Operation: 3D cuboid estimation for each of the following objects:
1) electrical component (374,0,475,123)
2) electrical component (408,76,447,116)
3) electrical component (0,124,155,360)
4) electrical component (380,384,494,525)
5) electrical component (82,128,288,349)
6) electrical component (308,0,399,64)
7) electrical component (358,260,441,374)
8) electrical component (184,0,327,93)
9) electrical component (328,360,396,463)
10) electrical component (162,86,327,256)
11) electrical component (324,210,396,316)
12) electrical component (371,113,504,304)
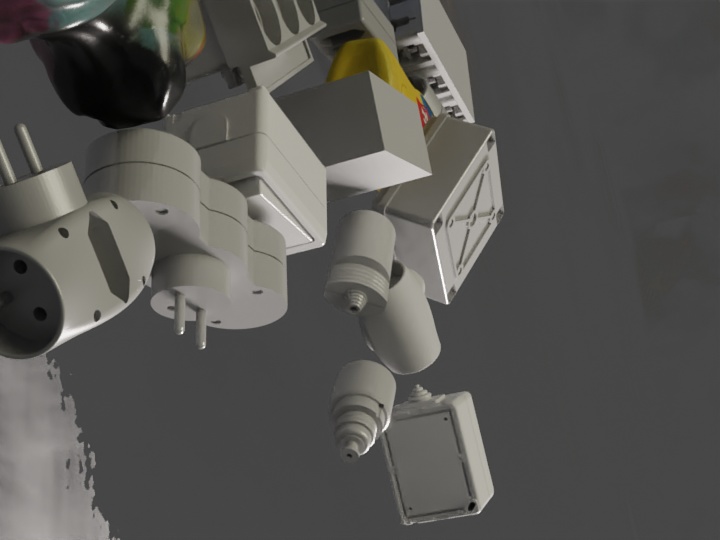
[{"bbox_3d":[0.052,-0.206,1.014,0.150,0.062,0.089,47,35,-56],"label":"electrical component"},{"bbox_3d":[0.048,-0.141,0.971,0.047,0.055,0.055,55,28,-40],"label":"electrical component"},{"bbox_3d":[-0.120,-0.016,0.410,0.077,0.043,0.079,-52,125,-67],"label":"electrical component"},{"bbox_3d":[0.055,0.129,0.787,0.061,0.062,0.096,-11,88,-71],"label":"electrical component"},{"bbox_3d":[-0.079,0.000,0.504,0.138,0.052,0.073,47,35,-56],"label":"electrical component"},{"bbox_3d":[-0.009,-0.207,0.862,0.083,0.047,0.075,34,45,-64],"label":"electrical component"},{"bbox_3d":[0.029,0.024,0.812,0.079,0.044,0.077,-78,149,-52],"label":"electrical component"},{"bbox_3d":[-0.068,-0.142,0.611,0.121,0.063,0.078,-61,133,-67],"label":"electrical component"},{"bbox_3d":[-0.001,0.092,0.686,0.078,0.040,0.040,-74,146,-56],"label":"electrical component"},{"bbox_3d":[-0.058,-0.041,0.579,0.096,0.062,0.061,51,31,-53],"label":"electrical component"},{"bbox_3d":[0.000,0.000,0.747,0.081,0.043,0.043,-81,151,-48],"label":"electrical component"},{"bbox_3d":[0.065,-0.048,0.857,0.108,0.056,0.108,-56,151,-27],"label":"electrical component"}]
